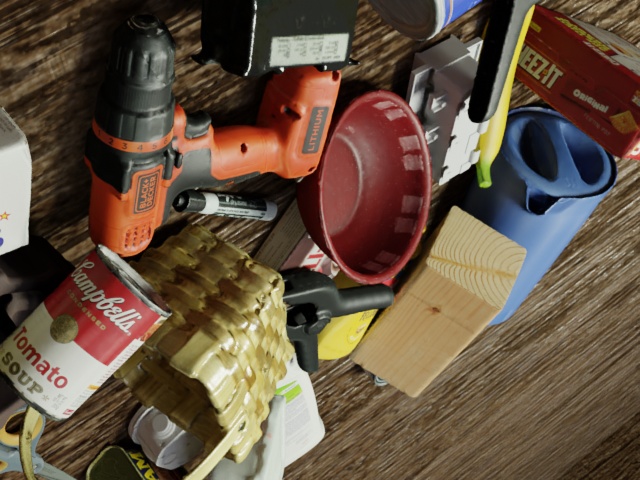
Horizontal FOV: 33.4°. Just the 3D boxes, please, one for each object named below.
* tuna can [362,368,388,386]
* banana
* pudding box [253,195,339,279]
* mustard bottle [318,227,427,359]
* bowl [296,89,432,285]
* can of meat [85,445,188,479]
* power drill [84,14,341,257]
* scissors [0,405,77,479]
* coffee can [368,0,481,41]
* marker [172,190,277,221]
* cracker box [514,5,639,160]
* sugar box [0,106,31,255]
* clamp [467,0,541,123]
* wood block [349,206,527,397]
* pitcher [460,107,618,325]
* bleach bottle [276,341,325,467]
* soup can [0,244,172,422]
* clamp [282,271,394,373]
[{"bbox_3d":[0.091,0.140,1.328,0.086,0.034,0.086,-33,152,-20],"label":"tuna can"},{"bbox_3d":[0.163,-0.148,0.968,0.037,0.070,0.198,-6,125,-15],"label":"banana"},{"bbox_3d":[-0.006,0.001,0.981,0.089,0.039,0.114,-1,131,-53],"label":"pudding box"},{"bbox_3d":[0.051,0.034,1.089,0.096,0.058,0.192,-11,139,-57],"label":"mustard bottle"},{"bbox_3d":[0.029,-0.045,0.897,0.161,0.055,0.162,-9,101,-51],"label":"bowl"},{"bbox_3d":[-0.169,0.251,1.056,0.057,0.102,0.083,-48,156,14],"label":"can of meat"},{"bbox_3d":[-0.075,-0.086,0.743,0.187,0.057,0.185,-20,143,-36],"label":"power drill"},{"bbox_3d":[-0.247,0.183,0.942,0.096,0.016,0.201,-47,154,8],"label":"scissors"},{"bbox_3d":[0.099,-0.218,0.733,0.140,0.103,0.103,-37,153,-14],"label":"coffee can"},{"bbox_3d":[-0.077,-0.028,0.863,0.020,0.020,0.120,-54,152,20],"label":"marker"},{"bbox_3d":[0.290,-0.145,1.039,0.213,0.164,0.072,-3,131,-53],"label":"cracker box"},{"bbox_3d":[-0.254,-0.008,0.615,0.175,0.048,0.093,-23,148,-33],"label":"sugar box"},{"bbox_3d":[0.145,-0.218,0.843,0.164,0.036,0.210,39,86,-39],"label":"clamp"},{"bbox_3d":[0.120,0.071,1.129,0.090,0.091,0.206,-59,-179,-39],"label":"wood block"},{"bbox_3d":[0.215,-0.024,1.173,0.149,0.145,0.243,-11,145,-28],"label":"pitcher"},{"bbox_3d":[-0.049,0.157,1.130,0.102,0.068,0.251,-33,150,-21],"label":"bleach bottle"},{"bbox_3d":[-0.158,0.062,0.709,0.102,0.069,0.068,-45,154,-1],"label":"soup can"},{"bbox_3d":[-0.012,0.076,1.000,0.171,0.039,0.120,18,114,-51],"label":"clamp"}]
